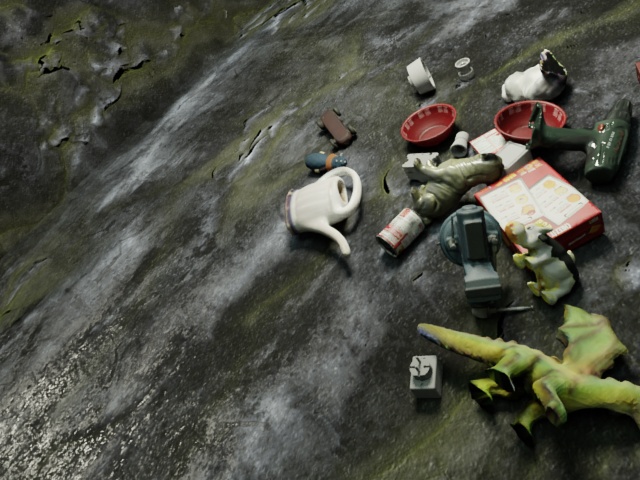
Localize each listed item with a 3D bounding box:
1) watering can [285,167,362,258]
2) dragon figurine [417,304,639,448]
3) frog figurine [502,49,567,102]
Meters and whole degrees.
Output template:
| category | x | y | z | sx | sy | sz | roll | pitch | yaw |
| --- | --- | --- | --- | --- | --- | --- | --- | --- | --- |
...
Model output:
| category | x | y | z | sx | sy | sz | roll | pitch | yaw |
| --- | --- | --- | --- | --- | --- | --- | --- | --- | --- |
| watering can | 0.004 | -0.069 | 1.376 | 0.223 | 0.102 | 0.356 | -17 | 40 | 24 |
| dragon figurine | 0.374 | 0.193 | 0.855 | 0.244 | 0.119 | 0.416 | -27 | 37 | -18 |
| frog figurine | 0.555 | -0.401 | 1.347 | 0.156 | 0.122 | 0.140 | 132 | 153 | -52 |
